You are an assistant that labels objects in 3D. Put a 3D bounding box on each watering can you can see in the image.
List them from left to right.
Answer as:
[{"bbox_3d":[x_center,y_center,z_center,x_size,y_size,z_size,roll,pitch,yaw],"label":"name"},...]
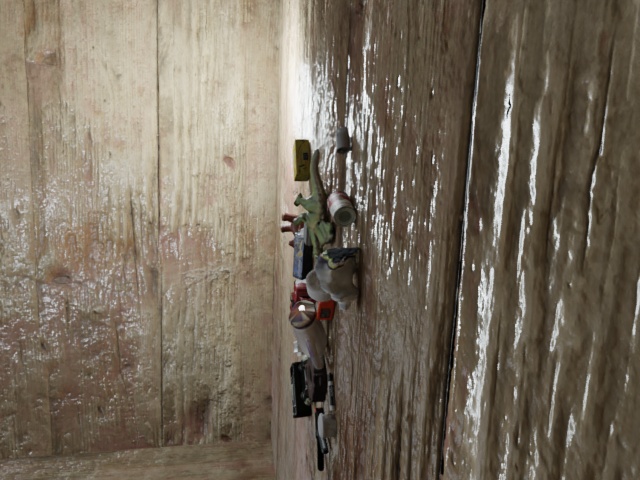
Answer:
[{"bbox_3d":[-0.040,0.317,1.881,0.353,0.104,0.221,-104,-5,-67],"label":"watering can"}]

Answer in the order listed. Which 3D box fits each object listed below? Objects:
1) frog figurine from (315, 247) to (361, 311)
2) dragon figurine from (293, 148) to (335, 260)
[{"bbox_3d":[0.052,0.105,1.411,0.140,0.123,0.156,-48,-40,-53],"label":"frog figurine"},{"bbox_3d":[0.005,-0.091,1.805,0.247,0.123,0.400,-124,30,-42],"label":"dragon figurine"}]
